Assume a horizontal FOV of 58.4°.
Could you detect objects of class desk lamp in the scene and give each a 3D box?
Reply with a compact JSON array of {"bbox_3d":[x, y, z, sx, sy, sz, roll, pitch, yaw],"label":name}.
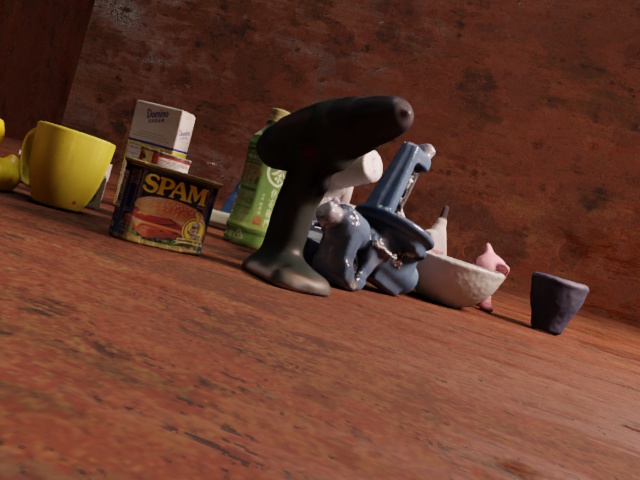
[{"bbox_3d":[0.022,-0.066,1.024,0.202,0.213,0.118,19,4,44],"label":"desk lamp"}]

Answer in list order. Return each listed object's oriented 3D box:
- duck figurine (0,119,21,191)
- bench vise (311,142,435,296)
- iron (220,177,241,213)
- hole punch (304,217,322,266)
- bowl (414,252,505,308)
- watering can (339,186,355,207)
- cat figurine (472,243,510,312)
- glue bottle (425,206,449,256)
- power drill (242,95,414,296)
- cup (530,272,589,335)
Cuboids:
[{"bbox_3d":[-0.396,-0.108,0.673,0.077,0.086,0.105,18,3,21],"label":"duck figurine"},{"bbox_3d":[0.091,-0.036,0.758,0.121,0.220,0.208,18,3,26],"label":"bench vise"},{"bbox_3d":[-0.149,-0.090,1.256,0.119,0.141,0.257,15,3,-35],"label":"iron"},{"bbox_3d":[0.008,0.003,0.828,0.108,0.091,0.101,17,3,4],"label":"hole punch"},{"bbox_3d":[0.205,0.066,0.923,0.167,0.075,0.167,17,3,0],"label":"bowl"},{"bbox_3d":[0.051,-0.056,1.205,0.173,0.194,0.100,16,3,-21],"label":"watering can"},{"bbox_3d":[0.295,0.065,1.035,0.067,0.118,0.128,17,3,3],"label":"cat figurine"},{"bbox_3d":[0.237,0.011,1.190,0.078,0.173,0.037,15,3,-34],"label":"glue bottle"},{"bbox_3d":[-0.006,-0.053,0.616,0.076,0.208,0.228,15,3,-37],"label":"power drill"},{"bbox_3d":[0.399,0.111,0.970,0.091,0.095,0.118,19,3,41],"label":"cup"}]
